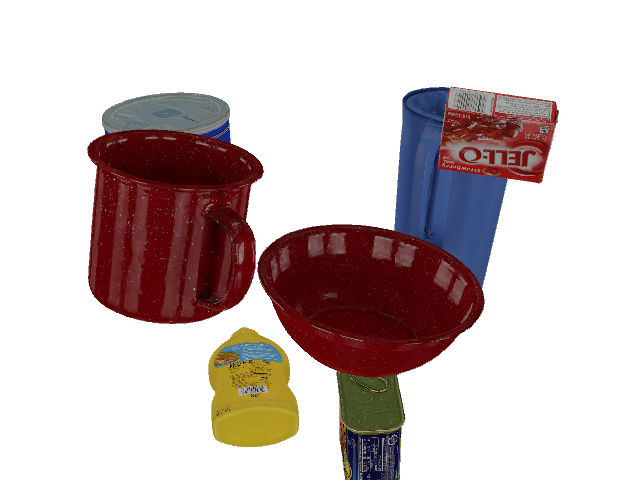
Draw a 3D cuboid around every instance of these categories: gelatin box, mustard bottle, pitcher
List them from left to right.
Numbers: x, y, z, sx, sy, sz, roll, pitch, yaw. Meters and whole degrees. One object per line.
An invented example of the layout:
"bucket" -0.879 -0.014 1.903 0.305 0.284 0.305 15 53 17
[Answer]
"mustard bottle" -0.082 0.160 1.246 0.096 0.058 0.191 -6 29 -6
"pitcher" 0.142 -0.043 1.217 0.149 0.243 0.145 -4 27 -20
"gelatin box" 0.144 -0.085 0.875 0.089 0.030 0.073 10 -36 7

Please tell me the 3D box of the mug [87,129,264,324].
"mug" -0.074 -0.003 0.571 0.093 0.081 0.117 -12 30 -43

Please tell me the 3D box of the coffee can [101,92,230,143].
"coffee can" -0.122 -0.041 0.885 0.103 0.140 0.103 -2 25 1

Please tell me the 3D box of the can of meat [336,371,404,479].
"can of meat" 0.046 0.177 1.007 0.057 0.084 0.102 -3 32 -3

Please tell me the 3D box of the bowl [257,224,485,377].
"bowl" 0.033 0.049 0.764 0.162 0.055 0.162 6 28 -3
